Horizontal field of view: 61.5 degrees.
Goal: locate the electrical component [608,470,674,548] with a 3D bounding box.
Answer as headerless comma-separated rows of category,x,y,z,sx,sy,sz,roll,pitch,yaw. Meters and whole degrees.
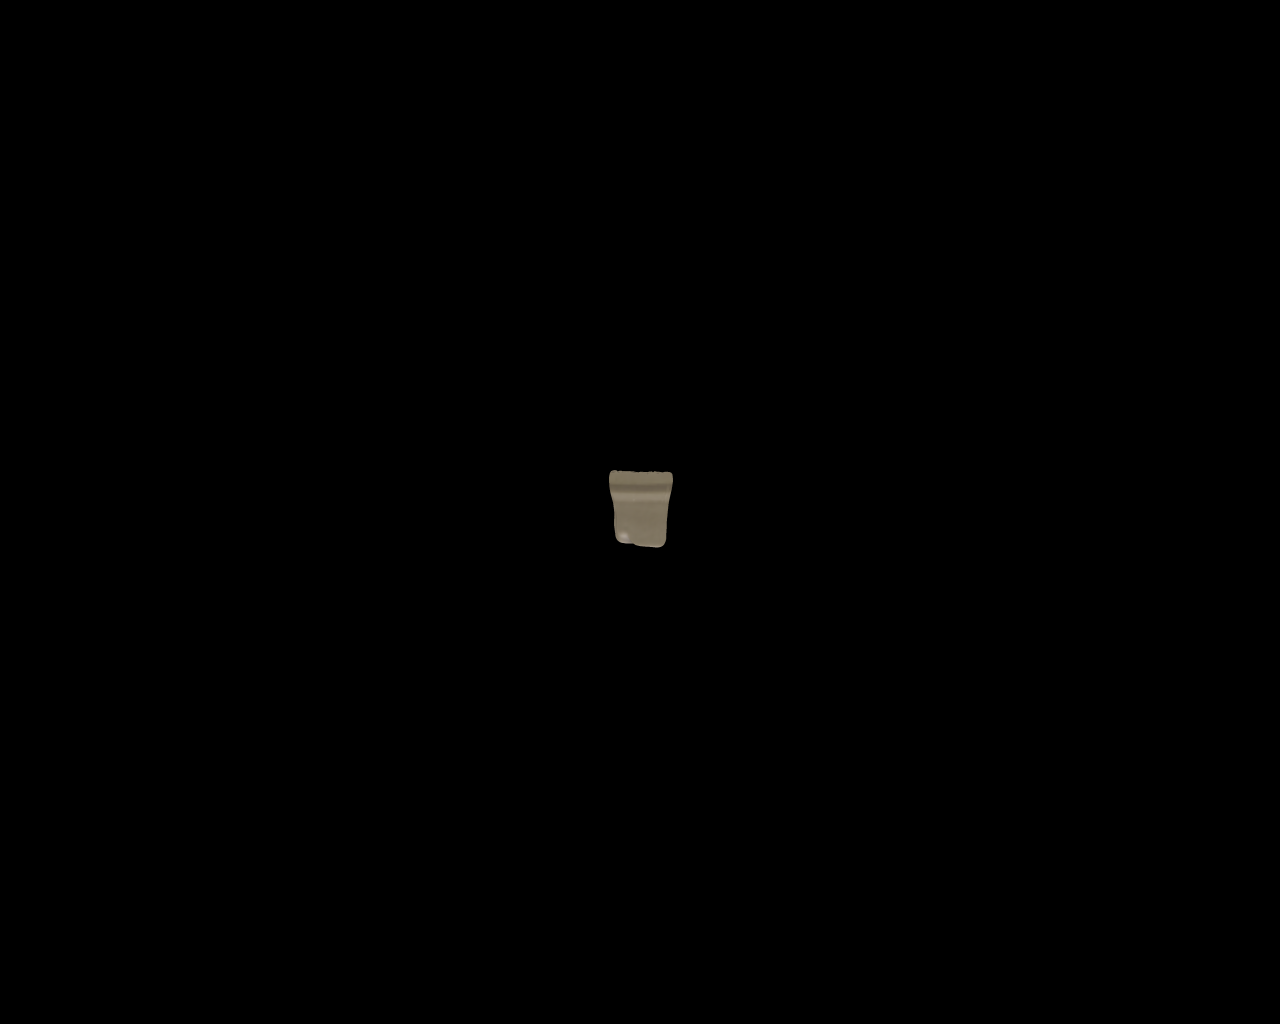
electrical component,0.001,-0.003,0.650,0.040,0.046,0.040,0,2,0
